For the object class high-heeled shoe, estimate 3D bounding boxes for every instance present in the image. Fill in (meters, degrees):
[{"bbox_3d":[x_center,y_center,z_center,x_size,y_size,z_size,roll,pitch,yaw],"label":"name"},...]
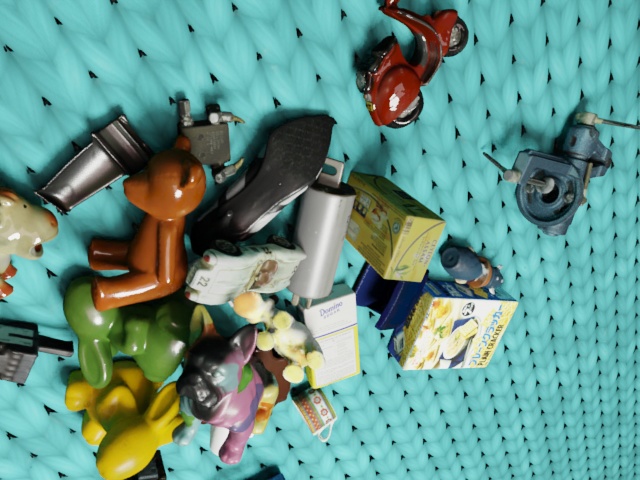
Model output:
[{"bbox_3d":[-0.077,-0.070,0.740,0.086,0.145,0.249,46,63,-2],"label":"high-heeled shoe"}]

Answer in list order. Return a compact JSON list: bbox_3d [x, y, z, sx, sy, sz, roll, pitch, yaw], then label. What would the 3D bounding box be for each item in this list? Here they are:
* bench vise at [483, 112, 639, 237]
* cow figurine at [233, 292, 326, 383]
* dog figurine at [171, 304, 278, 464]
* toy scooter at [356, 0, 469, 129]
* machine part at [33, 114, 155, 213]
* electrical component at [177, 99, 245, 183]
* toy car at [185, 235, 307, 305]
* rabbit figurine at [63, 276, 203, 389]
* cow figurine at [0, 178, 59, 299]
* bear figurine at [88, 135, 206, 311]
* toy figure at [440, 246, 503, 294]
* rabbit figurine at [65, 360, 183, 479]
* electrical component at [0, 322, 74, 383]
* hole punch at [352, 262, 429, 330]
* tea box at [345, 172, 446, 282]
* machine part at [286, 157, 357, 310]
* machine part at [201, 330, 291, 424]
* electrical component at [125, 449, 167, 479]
[{"bbox_3d":[0.395,-0.116,0.901,0.240,0.129,0.223,4,117,-37],"label":"bench vise"},{"bbox_3d":[-0.063,0.133,0.831,0.068,0.098,0.167,-40,94,6],"label":"cow figurine"},{"bbox_3d":[-0.117,0.170,0.696,0.191,0.109,0.219,-45,151,-55],"label":"dog figurine"},{"bbox_3d":[0.108,-0.247,0.714,0.135,0.075,0.184,33,96,-36],"label":"toy scooter"},{"bbox_3d":[-0.269,-0.083,0.641,0.139,0.039,0.084,-36,132,-6],"label":"machine part"},{"bbox_3d":[-0.138,-0.124,0.678,0.078,0.045,0.102,-6,120,-25],"label":"electrical component"},{"bbox_3d":[-0.092,0.038,0.693,0.201,0.056,0.073,-7,132,-59],"label":"toy car"},{"bbox_3d":[-0.264,0.113,0.727,0.170,0.121,0.159,27,109,-16],"label":"rabbit figurine"},{"bbox_3d":[-0.395,0.007,0.603,0.195,0.086,0.127,-18,126,-12],"label":"cow figurine"},{"bbox_3d":[-0.206,-0.024,0.641,0.132,0.120,0.195,-3,128,-25],"label":"bear figurine"},{"bbox_3d":[0.280,0.052,0.978,0.154,0.058,0.064,23,111,-39],"label":"toy figure"},{"bbox_3d":[-0.264,0.258,0.750,0.162,0.173,0.121,-7,115,-18],"label":"rabbit figurine"},{"bbox_3d":[-0.385,0.141,0.687,0.119,0.075,0.047,20,105,-36],"label":"electrical component"},{"bbox_3d":[0.129,0.090,0.906,0.115,0.092,0.142,12,107,-35],"label":"hole punch"},{"bbox_3d":[0.093,-0.023,0.772,0.068,0.170,0.098,6,115,-29],"label":"tea box"},{"bbox_3d":[-0.002,-0.002,0.793,0.079,0.079,0.243,2,115,-27],"label":"machine part"},{"bbox_3d":[-0.129,0.231,0.875,0.179,0.056,0.179,-13,123,-21],"label":"machine part"},{"bbox_3d":[-0.286,0.397,0.852,0.058,0.115,0.134,4,115,-33],"label":"electrical component"}]
